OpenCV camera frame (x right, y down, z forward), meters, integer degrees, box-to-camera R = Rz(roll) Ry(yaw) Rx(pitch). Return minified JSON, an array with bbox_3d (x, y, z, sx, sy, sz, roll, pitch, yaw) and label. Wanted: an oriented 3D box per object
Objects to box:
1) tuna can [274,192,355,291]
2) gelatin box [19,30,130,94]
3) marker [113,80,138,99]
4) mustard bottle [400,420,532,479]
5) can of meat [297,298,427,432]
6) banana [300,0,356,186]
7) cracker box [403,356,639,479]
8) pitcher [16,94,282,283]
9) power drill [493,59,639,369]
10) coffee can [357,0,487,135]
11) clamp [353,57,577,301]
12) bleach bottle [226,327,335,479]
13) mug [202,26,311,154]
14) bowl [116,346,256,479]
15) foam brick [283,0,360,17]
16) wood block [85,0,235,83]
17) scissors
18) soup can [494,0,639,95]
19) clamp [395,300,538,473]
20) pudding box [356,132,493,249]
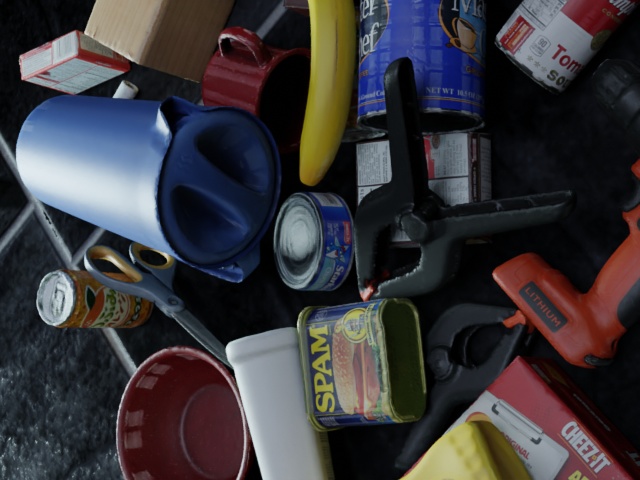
[{"bbox_3d":[-0.006,0.001,0.915,0.086,0.033,0.086,-5,85,59],"label":"tuna can"},{"bbox_3d":[-0.252,-0.182,1.098,0.089,0.073,0.030,-15,76,34],"label":"gelatin box"},{"bbox_3d":[-0.226,-0.111,1.105,0.020,0.020,0.121,46,111,29],"label":"marker"},{"bbox_3d":[0.065,0.215,0.762,0.192,0.058,0.096,-39,65,25],"label":"mustard bottle"},{"bbox_3d":[0.035,0.098,0.846,0.084,0.057,0.102,-12,80,39],"label":"can of meat"},{"bbox_3d":[0.005,-0.145,0.870,0.070,0.037,0.198,164,106,-69],"label":"banana"},{"bbox_3d":[0.143,0.217,0.789,0.214,0.072,0.164,-51,61,19],"label":"cracker box"},{"bbox_3d":[-0.156,-0.054,0.940,0.243,0.144,0.149,15,96,43],"label":"pitcher"},{"bbox_3d":[0.214,-0.015,0.768,0.188,0.057,0.184,-49,58,22],"label":"power drill"},{"bbox_3d":[0.081,-0.160,0.846,0.103,0.102,0.140,-1,85,35],"label":"coffee can"},{"bbox_3d":[0.074,-0.028,0.808,0.164,0.036,0.210,46,137,5],"label":"clamp"},{"bbox_3d":[-0.015,0.203,0.880,0.068,0.102,0.251,-15,77,7],"label":"bleach bottle"},{"bbox_3d":[-0.054,-0.138,0.936,0.082,0.117,0.093,22,64,39],"label":"mug"},{"bbox_3d":[-0.111,0.178,0.977,0.162,0.055,0.162,-4,84,35],"label":"bowl"},{"bbox_3d":[0.009,-0.235,0.934,0.053,0.051,0.078,12,92,34],"label":"foam brick"},{"bbox_3d":[-0.130,-0.267,1.011,0.091,0.090,0.206,33,104,33],"label":"wood block"},{"bbox_3d":[-0.130,0.051,0.996,0.202,0.096,0.016,28,125,20],"label":"scissors"},{"bbox_3d":[0.187,-0.168,0.795,0.102,0.068,0.068,-51,61,21],"label":"soup can"},{"bbox_3d":[0.096,0.094,0.853,0.172,0.039,0.120,-44,67,24],"label":"clamp"},{"bbox_3d":[0.084,-0.040,0.873,0.114,0.039,0.090,-3,86,37],"label":"pudding box"}]
